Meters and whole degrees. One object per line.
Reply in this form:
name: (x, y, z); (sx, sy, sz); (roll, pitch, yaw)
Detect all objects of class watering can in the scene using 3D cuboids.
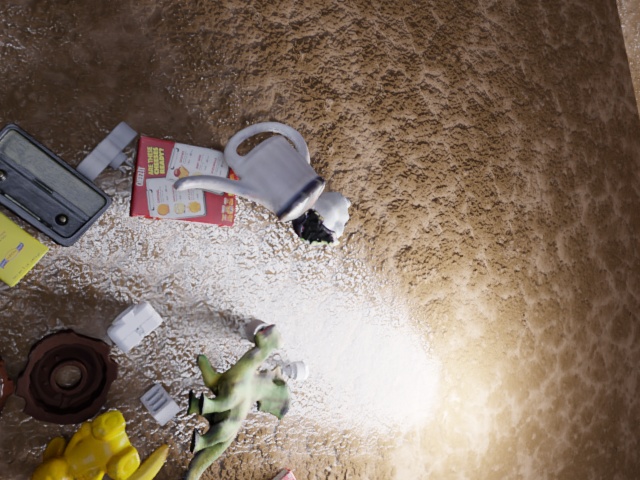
watering can: (-0.123, -0.127, 1.084); (0.224, 0.102, 0.354); (46, 48, 0)

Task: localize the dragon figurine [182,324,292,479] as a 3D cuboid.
dragon figurine: (-0.165, 0.370, 1.116); (0.242, 0.123, 0.407); (5, 101, -30)

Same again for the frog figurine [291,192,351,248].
frog figurine: (0.004, -0.063, 1.245); (0.136, 0.120, 0.163); (37, 36, -12)
